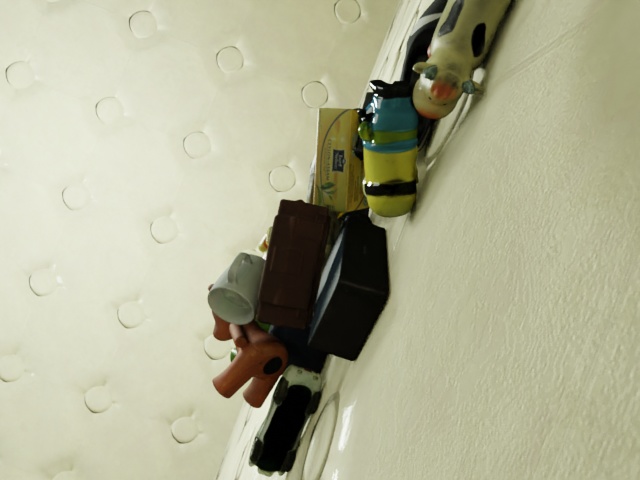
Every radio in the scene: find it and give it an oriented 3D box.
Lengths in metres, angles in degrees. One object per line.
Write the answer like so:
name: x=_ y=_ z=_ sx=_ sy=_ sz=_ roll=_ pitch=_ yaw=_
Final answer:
radio: x=0.044 y=0.066 z=0.804 sx=0.230 sy=0.073 sz=0.131 roll=-74 pitch=6 yaw=-66

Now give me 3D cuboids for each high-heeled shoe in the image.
high-heeled shoe: x=0.158 y=-0.244 z=0.783 sx=0.145 sy=0.086 sz=0.248 roll=-67 pitch=-8 yaw=-55

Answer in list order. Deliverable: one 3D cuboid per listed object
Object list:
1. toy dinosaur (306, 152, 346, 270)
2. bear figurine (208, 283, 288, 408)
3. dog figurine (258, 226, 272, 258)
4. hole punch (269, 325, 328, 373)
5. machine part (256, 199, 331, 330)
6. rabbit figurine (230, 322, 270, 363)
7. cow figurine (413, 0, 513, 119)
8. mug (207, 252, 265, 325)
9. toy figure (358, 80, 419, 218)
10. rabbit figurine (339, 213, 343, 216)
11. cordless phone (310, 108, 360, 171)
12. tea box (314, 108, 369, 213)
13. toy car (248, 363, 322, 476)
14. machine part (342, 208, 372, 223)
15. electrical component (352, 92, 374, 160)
toy dinosaur: x=-0.002 y=-0.003 z=1.104 sx=0.198 sy=0.105 sz=0.470 roll=-68 pitch=-14 yaw=-47
bear figurine: x=-0.146 y=0.174 z=0.934 sx=0.132 sy=0.196 sz=0.120 roll=-52 pitch=-40 yaw=-2
dog figurine: x=-0.120 y=0.100 z=1.287 sx=0.219 sy=0.108 sz=0.192 roll=-58 pitch=29 yaw=25
hole punch: x=-0.040 y=0.195 z=0.986 sx=0.092 sy=0.116 sz=0.142 roll=-122 pitch=52 yaw=-75
machine part: x=-0.039 y=0.043 z=0.886 sx=0.201 sy=0.087 sz=0.201 roll=100 pitch=180 yaw=-84
rabbit figurine: x=-0.078 y=0.233 z=1.118 sx=0.159 sy=0.170 sz=0.121 roll=19 pitch=-93 yaw=-55
cow figurine: x=0.172 y=-0.238 z=0.644 sx=0.127 sy=0.085 sz=0.194 roll=-61 pitch=-6 yaw=-75
mug: x=-0.128 y=0.064 z=0.876 sx=0.107 sy=0.081 sz=0.109 roll=-65 pitch=-23 yaw=-49
toy figure: x=0.092 y=-0.118 z=0.719 sx=0.089 sy=0.082 sz=0.179 roll=-60 pitch=-28 yaw=-59
rabbit figurine: x=0.039 y=-0.041 z=1.294 sx=0.162 sy=0.122 sz=0.173 roll=-54 pitch=26 yaw=35
cordless phone: x=0.055 y=-0.222 z=1.240 sx=0.184 sy=0.089 sz=0.146 roll=-25 pitch=-30 yaw=-20
tea box: x=0.043 y=-0.136 z=0.917 sx=0.098 sy=0.068 sz=0.169 roll=-13 pitch=-70 yaw=-57
toy car: x=-0.058 y=0.303 z=0.894 sx=0.056 sy=0.073 sz=0.201 roll=-104 pitch=35 yaw=-76
machine part: x=0.081 y=-0.088 z=1.057 sx=0.039 sy=0.084 sz=0.139 roll=59 pitch=-143 yaw=-54
electrical component: x=0.112 y=-0.184 z=0.894 sx=0.114 sy=0.058 sz=0.134 roll=27 pitch=-104 yaw=-60
